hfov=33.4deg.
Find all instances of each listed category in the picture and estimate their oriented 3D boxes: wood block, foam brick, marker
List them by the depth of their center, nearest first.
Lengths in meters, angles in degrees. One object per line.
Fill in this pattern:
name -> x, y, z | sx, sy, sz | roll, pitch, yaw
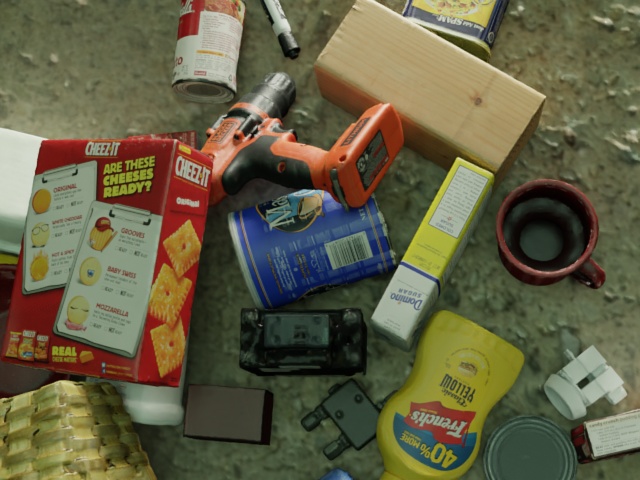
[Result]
foam brick -> -0.087, 0.168, 1.024 | 0.078, 0.053, 0.051 | 3, 78, 8
wood block -> 0.106, -0.142, 1.052 | 0.206, 0.090, 0.091 | 32, 82, 12
marker -> -0.050, -0.244, 1.128 | 0.020, 0.020, 0.121 | -24, 76, 1

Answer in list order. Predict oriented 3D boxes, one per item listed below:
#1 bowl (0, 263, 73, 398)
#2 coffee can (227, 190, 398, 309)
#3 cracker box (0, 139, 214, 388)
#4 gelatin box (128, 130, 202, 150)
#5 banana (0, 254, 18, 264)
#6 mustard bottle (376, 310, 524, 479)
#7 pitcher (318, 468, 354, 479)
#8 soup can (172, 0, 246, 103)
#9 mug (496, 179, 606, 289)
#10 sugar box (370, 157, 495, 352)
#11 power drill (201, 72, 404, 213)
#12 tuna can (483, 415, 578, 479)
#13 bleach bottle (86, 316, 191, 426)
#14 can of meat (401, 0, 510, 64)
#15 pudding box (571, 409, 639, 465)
bowl -> -0.309, 0.107, 1.061 | 0.162, 0.055, 0.162 | -1, 77, 6
coffee can -> -0.007, 0.001, 1.026 | 0.140, 0.103, 0.103 | -18, 76, 2
cracker box -> -0.193, 0.019, 0.976 | 0.164, 0.072, 0.213 | 3, 79, 30
gelatin box -> -0.158, -0.064, 1.095 | 0.073, 0.030, 0.089 | -5, 77, 6
banana -> -0.387, 0.003, 1.102 | 0.198, 0.037, 0.069 | 33, 83, 12
mustard bottle -> 0.107, 0.168, 0.994 | 0.096, 0.058, 0.191 | 30, 80, -2
pitcher -> -0.039, 0.323, 0.942 | 0.242, 0.145, 0.149 | -38, 77, -6
soup can -> -0.114, -0.199, 1.100 | 0.068, 0.068, 0.102 | 4, 79, 7
mug -> 0.221, 0.005, 1.010 | 0.117, 0.081, 0.093 | 38, 84, 13
sugar box -> 0.106, 0.017, 1.015 | 0.048, 0.093, 0.176 | 30, 82, 12
power drill -> -0.019, -0.096, 1.020 | 0.188, 0.057, 0.184 | 6, 48, 33
tuna can -> 0.194, 0.207, 0.993 | 0.086, 0.033, 0.086 | -1, 77, 6
bleach bottle -> -0.162, 0.046, 1.029 | 0.103, 0.068, 0.251 | 6, 85, 34
can of meat -> 0.137, -0.234, 1.086 | 0.102, 0.057, 0.084 | 19, 78, 10
pudding box -> 0.288, 0.173, 0.961 | 0.113, 0.090, 0.039 | -15, 76, 2
